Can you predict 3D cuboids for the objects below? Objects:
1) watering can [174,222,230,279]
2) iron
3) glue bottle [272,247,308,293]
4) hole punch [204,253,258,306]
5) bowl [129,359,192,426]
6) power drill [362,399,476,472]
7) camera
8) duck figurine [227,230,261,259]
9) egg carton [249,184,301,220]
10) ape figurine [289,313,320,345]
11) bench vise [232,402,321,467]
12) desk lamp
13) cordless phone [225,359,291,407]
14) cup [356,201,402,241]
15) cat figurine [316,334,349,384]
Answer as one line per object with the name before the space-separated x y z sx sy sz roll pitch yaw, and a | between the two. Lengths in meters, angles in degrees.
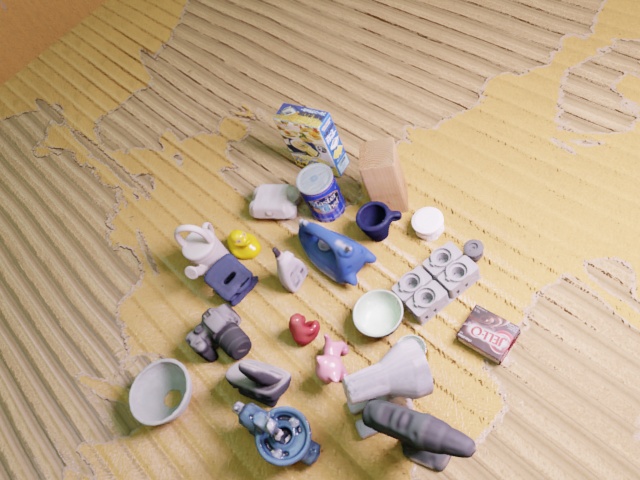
watering can | -0.322 0.025 1.552 0.101 0.194 0.172 -23 54 5
iron | 0.014 0.005 1.475 0.257 0.142 0.119 31 73 33
glue bottle | -0.085 0.065 1.453 0.037 0.173 0.078 21 68 30
hole punch | -0.237 0.105 1.534 0.100 0.091 0.109 33 74 33
bowl | -0.381 0.384 1.418 0.167 0.075 0.167 -9 56 14
power drill | 0.201 0.386 1.122 0.228 0.209 0.076 14 65 27
camera | -0.249 0.246 1.442 0.143 0.101 0.136 -45 55 -11
duck figurine | -0.223 0.002 1.598 0.104 0.086 0.077 23 69 30
egg carton | -0.130 -0.107 1.644 0.150 0.070 0.107 1 59 21
ape figurine | -0.046 0.210 1.397 0.077 0.092 0.076 18 67 29
bench vise | -0.118 0.406 1.218 0.206 0.220 0.121 3 60 22
desk lamp | 0.138 0.311 1.190 0.203 0.214 0.117 -26 54 2
cordless phone | -0.161 0.305 1.320 0.147 0.185 0.094 10 63 25
cup | 0.159 -0.042 1.481 0.117 0.095 0.091 -7 57 16
cat figurine | 0.022 0.277 1.313 0.067 0.118 0.127 -11 56 14
